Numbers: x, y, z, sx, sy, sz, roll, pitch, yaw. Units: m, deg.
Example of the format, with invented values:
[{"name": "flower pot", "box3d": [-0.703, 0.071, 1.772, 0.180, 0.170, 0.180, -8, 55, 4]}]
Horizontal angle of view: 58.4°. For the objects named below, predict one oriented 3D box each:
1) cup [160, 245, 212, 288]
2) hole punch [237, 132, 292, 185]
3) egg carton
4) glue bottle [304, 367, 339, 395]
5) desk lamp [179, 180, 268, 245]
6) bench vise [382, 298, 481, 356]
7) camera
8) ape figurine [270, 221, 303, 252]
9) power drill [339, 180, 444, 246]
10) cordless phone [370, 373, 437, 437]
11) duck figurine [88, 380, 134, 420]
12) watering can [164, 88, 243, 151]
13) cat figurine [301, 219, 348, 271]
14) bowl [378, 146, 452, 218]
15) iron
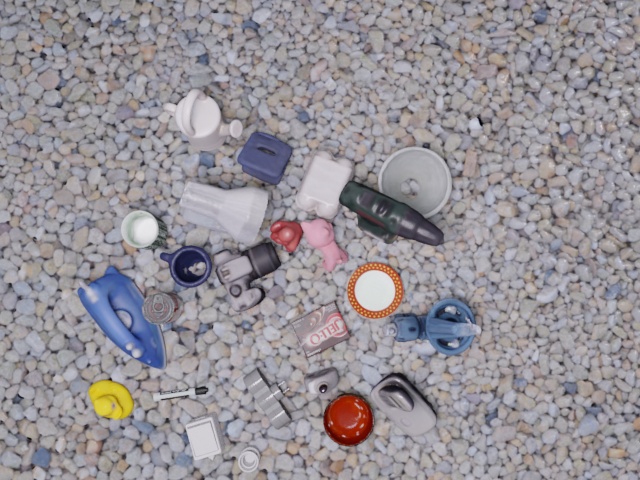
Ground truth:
[{"name": "cup", "box3d": [-0.292, 0.057, 1.271, 0.117, 0.095, 0.092, 20, 85, 1]}, {"name": "hole punch", "box3d": [-0.125, -0.191, 1.298, 0.108, 0.091, 0.101, 22, 85, 1]}, {"name": "egg carton", "box3d": [0.013, -0.127, 1.306, 0.107, 0.069, 0.150, 20, 85, 1]}, {"name": "glue bottle", "box3d": [0.004, 0.306, 1.216, 0.078, 0.173, 0.037, -16, 85, -2]}, {"name": "desk lamp", "box3d": [-0.208, -0.066, 1.224, 0.203, 0.213, 0.118, 16, 85, 0]}, {"name": "bench vise", "box3d": [0.246, 0.198, 1.208, 0.207, 0.219, 0.121, -21, 86, -3]}, {"name": "camera", "box3d": [-0.152, 0.072, 1.270, 0.137, 0.101, 0.143, -24, 86, -3]}, {"name": "ape figurine", "box3d": [-0.074, -0.012, 1.283, 0.076, 0.092, 0.078, -22, 86, -3]}, {"name": "power drill", "box3d": [0.147, -0.046, 1.232, 0.229, 0.208, 0.076, 28, 85, 2]}, {"name": "cordless phone", "box3d": [0.185, 0.358, 1.210, 0.147, 0.185, 0.094, 42, 86, 3]}, {"name": "duck figurine", "box3d": [-0.464, 0.353, 1.246, 0.104, 0.086, 0.077, 38, 85, 2]}, {"name": "watering can", "box3d": [-0.256, -0.267, 1.250, 0.173, 0.194, 0.101, -3, 85, -1]}, {"name": "cat figurine", "box3d": [0.012, 0.005, 1.271, 0.067, 0.117, 0.128, -34, 86, -4]}, {"name": "bowl", "box3d": [0.211, -0.124, 1.308, 0.167, 0.074, 0.167, 0, 85, -1]}, {"name": "iron", "box3d": [-0.425, 0.182, 1.234, 0.118, 0.141, 0.258, -38, 87, -4]}]
